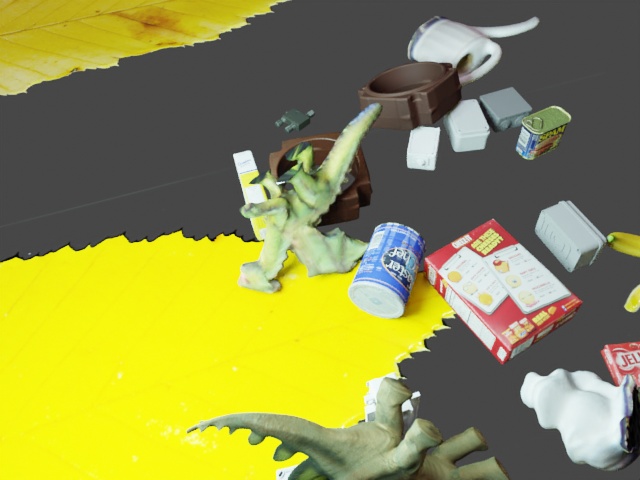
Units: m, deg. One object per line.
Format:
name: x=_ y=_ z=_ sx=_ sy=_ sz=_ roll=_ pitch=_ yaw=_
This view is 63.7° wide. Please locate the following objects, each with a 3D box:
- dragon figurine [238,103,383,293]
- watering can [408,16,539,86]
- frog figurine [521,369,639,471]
dragon figurine: x=0.003 y=-0.048 z=0.963 sx=0.411 sy=0.239 sz=0.124 roll=-35 pitch=22 yaw=-2
watering can: x=0.378 y=-0.509 z=1.331 sx=0.227 sy=0.351 sz=0.102 roll=42 pitch=-18 yaw=31
frog figurine: x=0.384 y=0.261 z=0.764 sx=0.158 sy=0.140 sz=0.121 roll=-10 pitch=-38 yaw=45
